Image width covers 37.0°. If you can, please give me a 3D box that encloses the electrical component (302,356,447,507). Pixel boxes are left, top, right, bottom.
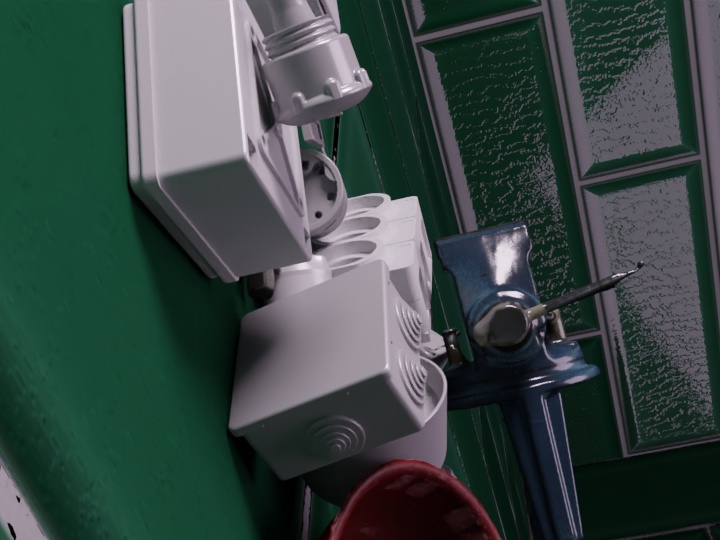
[{"bbox_3d":[0.004,0.089,0.628,0.099,0.099,0.064,-91,172,-51],"label":"electrical component"}]

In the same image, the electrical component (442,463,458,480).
[{"bbox_3d":[0.041,0.179,0.798,0.080,0.080,0.051,-75,146,-71],"label":"electrical component"}]

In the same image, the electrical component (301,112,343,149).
[{"bbox_3d":[-0.049,-0.116,0.681,0.042,0.064,0.081,3,74,-80],"label":"electrical component"}]

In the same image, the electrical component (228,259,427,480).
[{"bbox_3d":[-0.015,0.052,0.555,0.048,0.100,0.099,57,19,-33],"label":"electrical component"}]

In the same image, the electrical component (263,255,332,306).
[{"bbox_3d":[-0.035,0.024,0.640,0.043,0.043,0.062,45,36,-74],"label":"electrical component"}]

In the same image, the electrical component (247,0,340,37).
[{"bbox_3d":[-0.056,-0.202,0.762,0.096,0.062,0.061,59,20,-64],"label":"electrical component"}]

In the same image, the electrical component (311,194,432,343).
[{"bbox_3d":[0.000,0.000,0.745,0.150,0.089,0.061,-79,155,-69],"label":"electrical component"}]

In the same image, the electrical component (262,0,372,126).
[{"bbox_3d":[-0.025,-0.100,0.494,0.048,0.048,0.062,-66,136,-76],"label":"electrical component"}]

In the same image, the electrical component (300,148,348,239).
[{"bbox_3d":[-0.036,-0.048,0.707,0.047,0.055,0.055,46,32,-80],"label":"electrical component"}]

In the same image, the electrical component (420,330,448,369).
[{"bbox_3d":[0.029,0.070,0.840,0.061,0.062,0.096,-60,166,10],"label":"electrical component"}]

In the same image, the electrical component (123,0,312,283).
[{"bbox_3d":[-0.067,-0.065,0.520,0.108,0.056,0.108,61,19,-63],"label":"electrical component"}]
